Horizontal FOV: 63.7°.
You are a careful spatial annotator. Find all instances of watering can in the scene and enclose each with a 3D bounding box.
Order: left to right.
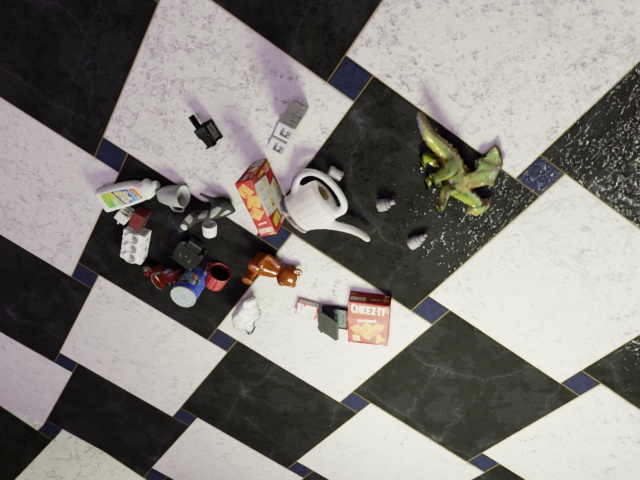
[{"bbox_3d":[0.005,-0.090,1.785,0.222,0.106,0.343,-26,113,28],"label":"watering can"}]

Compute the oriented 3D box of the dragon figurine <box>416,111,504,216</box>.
[{"bbox_3d":[0.445,-0.235,1.608,0.242,0.125,0.402,-15,121,2],"label":"dragon figurine"}]

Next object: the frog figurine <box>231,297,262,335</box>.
[{"bbox_3d":[-0.304,0.289,2.081,0.124,0.139,0.155,29,151,28],"label":"frog figurine"}]
